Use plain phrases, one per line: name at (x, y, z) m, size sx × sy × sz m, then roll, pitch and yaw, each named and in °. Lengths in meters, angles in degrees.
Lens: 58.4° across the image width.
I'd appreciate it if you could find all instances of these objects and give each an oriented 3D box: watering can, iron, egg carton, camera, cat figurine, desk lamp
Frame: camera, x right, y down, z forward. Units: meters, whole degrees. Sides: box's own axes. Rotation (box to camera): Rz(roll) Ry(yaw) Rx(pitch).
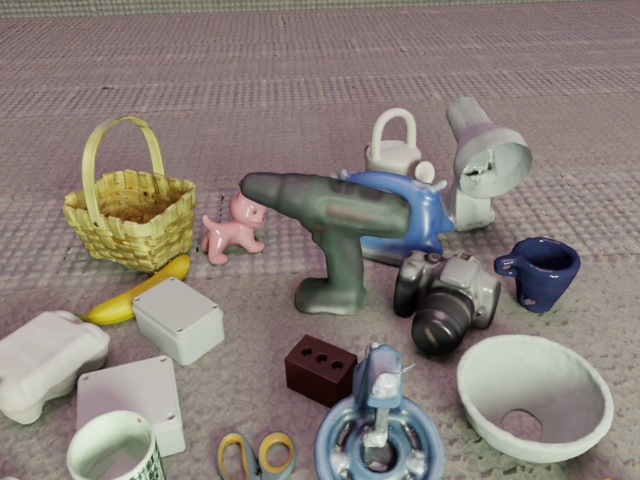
watering can at (0.136, -0.138, 1.017) m, size 0.172 × 0.194 × 0.101 m, roll 23°, pitch 41°, yaw 31°
iron at (0.088, -0.056, 0.946) m, size 0.257 × 0.141 × 0.119 m, roll 13°, pitch 37°, yaw 18°
egg carton at (-0.345, 0.153, 0.714) m, size 0.107 × 0.069 × 0.150 m, roll 18°, pitch 39°, yaw 25°
camera at (0.161, 0.081, 0.782) m, size 0.142 × 0.101 × 0.137 m, roll 17°, pitch 38°, yaw 24°
cat figurine at (-0.136, -0.036, 0.941) m, size 0.128 × 0.118 × 0.067 m, roll -21°, pitch 39°, yaw -26°
desk lamp at (0.256, -0.122, 0.975) m, size 0.118 × 0.214 × 0.203 m, roll -8°, pitch 35°, yaw -10°

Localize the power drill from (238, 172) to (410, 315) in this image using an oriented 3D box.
power drill at (0.007, 0.003, 0.802) m, size 0.229 × 0.209 × 0.075 m, roll 1°, pitch 35°, yaw 3°

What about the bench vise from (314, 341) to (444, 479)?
bench vise at (0.046, 0.164, 0.557) m, size 0.121 × 0.220 × 0.207 m, roll -9°, pitch 35°, yaw -11°

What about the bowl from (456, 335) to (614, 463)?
bowl at (0.233, 0.188, 0.647) m, size 0.167 × 0.075 × 0.167 m, roll 0°, pitch 35°, yaw 1°

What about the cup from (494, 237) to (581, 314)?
cup at (0.302, 0.058, 0.818) m, size 0.118 × 0.095 × 0.091 m, roll -3°, pitch 35°, yaw -4°
